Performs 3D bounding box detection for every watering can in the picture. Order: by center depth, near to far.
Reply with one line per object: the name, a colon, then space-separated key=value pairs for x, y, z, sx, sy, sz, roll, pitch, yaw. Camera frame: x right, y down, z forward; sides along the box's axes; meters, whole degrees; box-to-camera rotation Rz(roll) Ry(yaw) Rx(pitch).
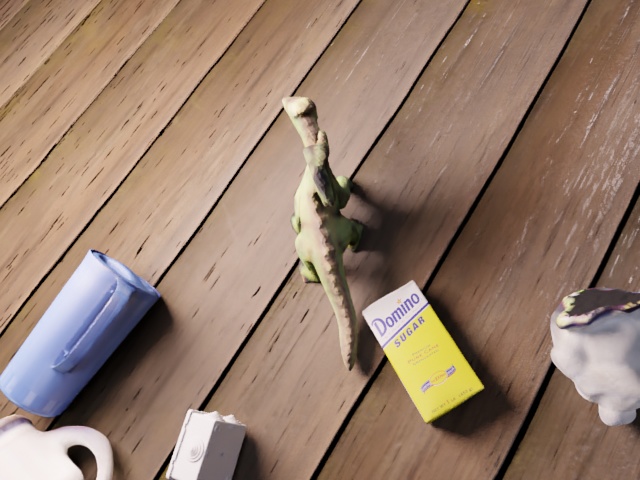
watering can: x=-0.451 y=0.402 z=0.712 sx=0.226 sy=0.102 sz=0.353 roll=29 pitch=66 yaw=23

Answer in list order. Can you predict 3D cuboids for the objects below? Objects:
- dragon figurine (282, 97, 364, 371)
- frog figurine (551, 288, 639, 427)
dragon figurine: x=0.002 y=-0.038 z=0.746 sx=0.122 sy=0.238 sz=0.418 roll=-14 pitch=63 yaw=2
frog figurine: x=0.376 y=0.147 z=0.667 sx=0.138 sy=0.123 sz=0.158 roll=-21 pitch=100 yaw=-6
